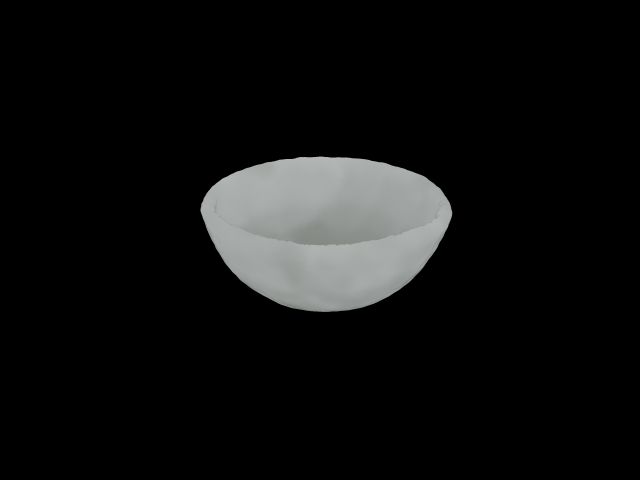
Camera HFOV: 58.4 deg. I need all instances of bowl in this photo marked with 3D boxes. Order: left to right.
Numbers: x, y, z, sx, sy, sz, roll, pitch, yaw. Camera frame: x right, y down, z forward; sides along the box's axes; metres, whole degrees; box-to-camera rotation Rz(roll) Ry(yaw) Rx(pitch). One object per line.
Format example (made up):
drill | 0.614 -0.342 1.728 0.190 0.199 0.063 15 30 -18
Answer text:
bowl | 0.004 0.001 0.400 0.167 0.075 0.167 0 27 0
